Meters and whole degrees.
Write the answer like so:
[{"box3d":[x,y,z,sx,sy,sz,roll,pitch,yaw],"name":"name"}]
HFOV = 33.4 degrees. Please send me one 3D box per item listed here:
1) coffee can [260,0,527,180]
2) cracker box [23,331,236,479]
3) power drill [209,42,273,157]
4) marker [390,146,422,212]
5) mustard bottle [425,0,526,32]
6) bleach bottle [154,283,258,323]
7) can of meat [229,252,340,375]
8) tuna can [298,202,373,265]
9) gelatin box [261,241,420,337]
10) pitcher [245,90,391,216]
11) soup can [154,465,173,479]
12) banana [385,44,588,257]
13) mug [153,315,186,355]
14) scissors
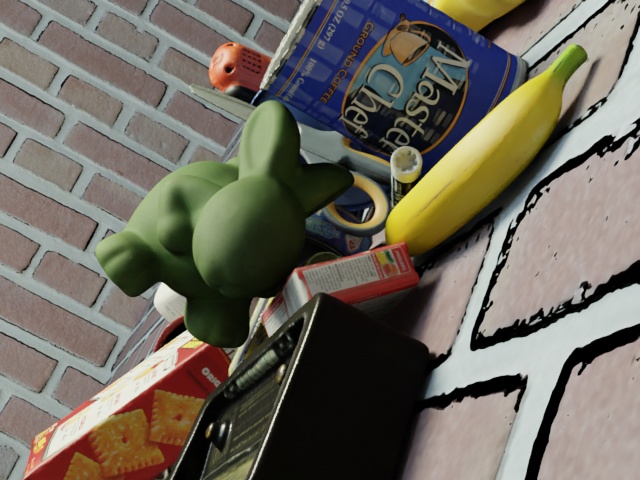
[{"box3d":[0.046,-0.107,0.690,0.103,0.140,0.103,-58,10,17],"name":"coffee can"},{"box3d":[-0.142,0.148,0.909,0.213,0.072,0.164,-35,7,-10],"name":"cracker box"},{"box3d":[-0.022,-0.073,0.971,0.057,0.184,0.187,-33,48,47],"name":"power drill"},{"box3d":[0.055,-0.032,0.689,0.020,0.020,0.121,-63,-10,-11],"name":"marker"},{"box3d":[0.119,-0.197,0.812,0.096,0.058,0.192,-63,10,-11],"name":"mustard bottle"},{"box3d":[-0.085,0.047,1.102,0.251,0.102,0.068,-27,29,58],"name":"bleach bottle"},{"box3d":[-0.014,0.065,0.766,0.084,0.057,0.102,-39,25,60],"name":"can of meat"},{"box3d":[-0.005,0.001,0.810,0.033,0.086,0.086,-67,11,-24],"name":"tuna can"},{"box3d":[0.010,0.036,0.651,0.089,0.073,0.030,126,127,-62],"name":"gelatin box"},{"box3d":[0.034,-0.135,0.917,0.149,0.145,0.242,-37,19,38],"name":"pitcher"},{"box3d":[-0.173,0.252,1.013,0.102,0.068,0.068,-57,11,30],"name":"soup can"},{"box3d":[0.083,-0.032,0.616,0.069,0.037,0.198,-35,-8,-42],"name":"banana"},{"box3d":[-0.106,0.110,1.046,0.117,0.093,0.081,-31,1,-9],"name":"mug"},{"box3d":[-0.019,-0.059,0.783,0.016,0.202,0.096,65,-141,-64],"name":"scissors"}]
